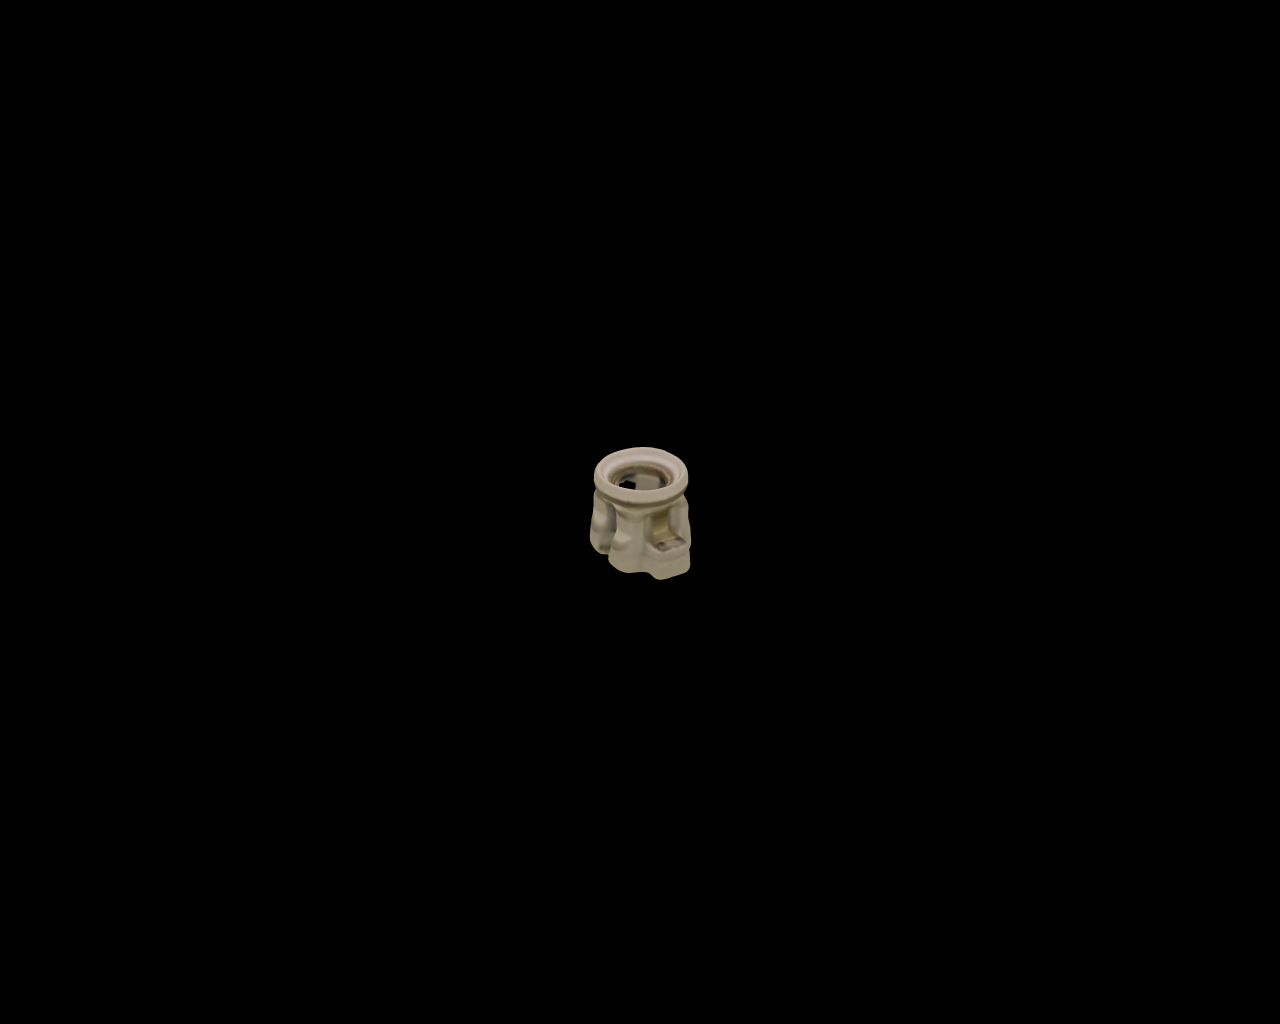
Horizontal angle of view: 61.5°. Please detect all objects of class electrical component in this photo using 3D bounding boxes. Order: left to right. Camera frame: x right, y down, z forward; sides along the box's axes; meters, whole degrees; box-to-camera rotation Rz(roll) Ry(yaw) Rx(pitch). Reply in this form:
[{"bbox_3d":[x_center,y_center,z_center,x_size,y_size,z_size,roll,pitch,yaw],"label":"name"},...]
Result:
[{"bbox_3d":[0.001,-0.003,0.650,0.058,0.056,0.078,-18,36,-27],"label":"electrical component"}]
